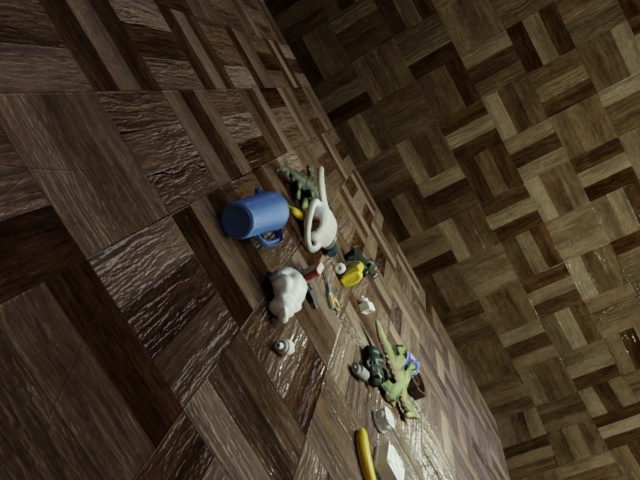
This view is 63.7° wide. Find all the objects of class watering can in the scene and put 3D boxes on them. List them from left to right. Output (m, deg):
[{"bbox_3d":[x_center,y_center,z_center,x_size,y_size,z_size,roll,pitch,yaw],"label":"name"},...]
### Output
[{"bbox_3d":[0.006,-0.105,2.085,0.221,0.104,0.353,48,49,-59],"label":"watering can"}]

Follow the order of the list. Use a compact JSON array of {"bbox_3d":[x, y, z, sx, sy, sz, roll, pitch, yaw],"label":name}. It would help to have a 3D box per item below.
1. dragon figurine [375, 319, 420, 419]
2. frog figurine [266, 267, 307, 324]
[{"bbox_3d":[0.295,0.546,2.084,0.408,0.121,0.246,59,25,-9],"label":"dragon figurine"},{"bbox_3d":[-0.094,0.158,1.496,0.162,0.123,0.135,-109,-175,-65],"label":"frog figurine"}]
